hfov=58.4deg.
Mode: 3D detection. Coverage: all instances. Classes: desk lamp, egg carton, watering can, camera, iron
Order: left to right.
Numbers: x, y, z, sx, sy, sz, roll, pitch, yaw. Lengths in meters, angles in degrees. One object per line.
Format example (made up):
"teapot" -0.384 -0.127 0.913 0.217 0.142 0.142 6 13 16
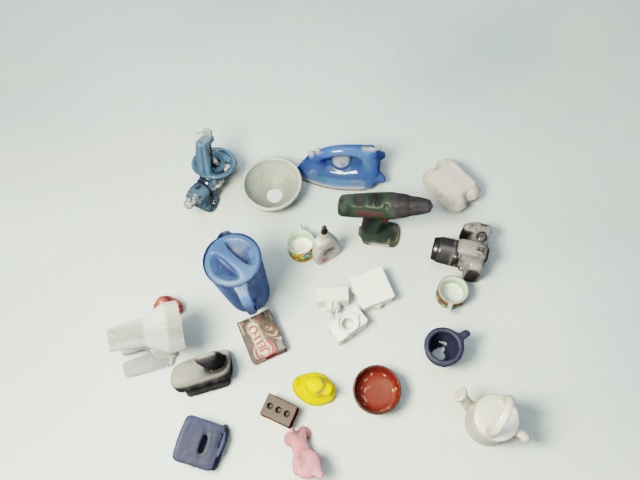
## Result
"desk lamp" -0.398 0.235 1.343 0.203 0.214 0.118 -17 66 -4
"iron" 0.051 -0.216 1.559 0.258 0.141 0.118 0 66 3
"egg carton" 0.352 -0.147 1.548 0.107 0.069 0.150 -37 69 -12
"camera" 0.357 0.017 1.457 0.136 0.101 0.143 13 67 10
"watering can" 0.371 0.384 1.239 0.172 0.194 0.101 10 67 8

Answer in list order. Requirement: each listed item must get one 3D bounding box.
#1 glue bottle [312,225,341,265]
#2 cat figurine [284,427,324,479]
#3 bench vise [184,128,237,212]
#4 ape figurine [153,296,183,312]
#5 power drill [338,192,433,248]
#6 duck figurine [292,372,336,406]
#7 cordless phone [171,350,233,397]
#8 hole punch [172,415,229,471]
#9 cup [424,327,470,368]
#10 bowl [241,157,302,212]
"glue bottle" 0.013 0.005 1.444 0.078 0.173 0.037 -34 68 -11
"cat figurine" -0.038 0.474 1.266 0.067 0.118 0.127 -24 66 -7
"bench vise" -0.293 -0.183 1.522 0.121 0.220 0.207 6 66 7
"ape figurine" -0.388 0.169 1.439 0.078 0.092 0.076 -17 66 -4
"power drill" 0.160 -0.058 1.444 0.229 0.208 0.075 6 66 6
"duck figurine" -0.015 0.344 1.341 0.104 0.086 0.077 12 67 9
"cordless phone" -0.284 0.293 1.326 0.147 0.185 0.094 -20 66 -5
"hole punch" -0.268 0.460 1.301 0.101 0.091 0.109 13 67 10
"cup" 0.299 0.255 1.356 0.118 0.095 0.091 -29 67 -9
"bowl" -0.129 -0.141 1.573 0.167 0.075 0.167 -1 66 3
